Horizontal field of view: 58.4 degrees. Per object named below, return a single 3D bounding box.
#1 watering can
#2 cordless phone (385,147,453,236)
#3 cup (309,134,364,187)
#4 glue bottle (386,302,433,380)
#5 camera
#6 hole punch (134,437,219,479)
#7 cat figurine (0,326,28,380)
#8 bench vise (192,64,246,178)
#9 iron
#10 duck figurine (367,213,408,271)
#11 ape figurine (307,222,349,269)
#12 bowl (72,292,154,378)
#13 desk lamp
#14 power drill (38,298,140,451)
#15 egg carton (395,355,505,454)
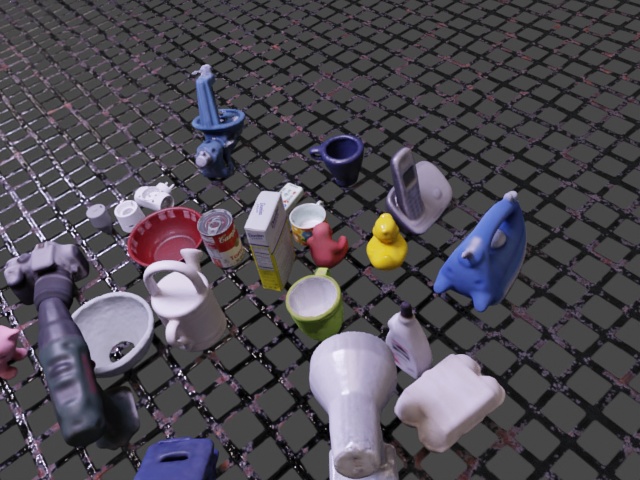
[{"bbox_3d":[-0.234,0.093,0.975,0.101,0.194,0.172,-18,48,-5],"label":"watering can"},{"bbox_3d":[0.185,-0.114,1.083,0.093,0.185,0.148,24,57,29],"label":"cordless phone"},{"bbox_3d":[0.038,-0.161,1.215,0.117,0.095,0.091,2,49,13],"label":"cup"},{"bbox_3d":[0.133,0.146,0.871,0.078,0.173,0.037,32,61,33],"label":"glue bottle"},{"bbox_3d":[-0.534,0.079,1.108,0.143,0.101,0.136,-17,48,-4],"label":"camera"},{"bbox_3d":[-0.208,0.332,0.827,0.108,0.091,0.101,-7,48,5],"label":"hole punch"},{"bbox_3d":[-0.582,0.188,1.009,0.127,0.118,0.067,2,49,13],"label":"cat figurine"},{"bbox_3d":[-0.228,-0.260,1.269,0.121,0.220,0.207,-12,48,1],"label":"bench vise"},{"bbox_3d":[0.299,-0.006,0.996,0.118,0.142,0.259,23,57,28],"label":"iron"},{"bbox_3d":[0.123,-0.002,1.063,0.077,0.086,0.104,-2,49,10],"label":"duck figurine"},{"bbox_3d":[0.010,0.004,1.076,0.077,0.092,0.076,14,53,22],"label":"ape figurine"},{"bbox_3d":[-0.362,0.178,1.005,0.167,0.075,0.167,-5,48,6],"label":"bowl"},{"bbox_3d":[0.053,0.258,0.760,0.118,0.214,0.203,-7,48,5],"label":"desk lamp"},{"bbox_3d":[-0.356,0.223,0.873,0.076,0.209,0.229,-25,49,-11],"label":"power drill"},{"bbox_3d":[0.191,0.239,0.847,0.150,0.069,0.107,-33,51,-18],"label":"egg carton"}]
